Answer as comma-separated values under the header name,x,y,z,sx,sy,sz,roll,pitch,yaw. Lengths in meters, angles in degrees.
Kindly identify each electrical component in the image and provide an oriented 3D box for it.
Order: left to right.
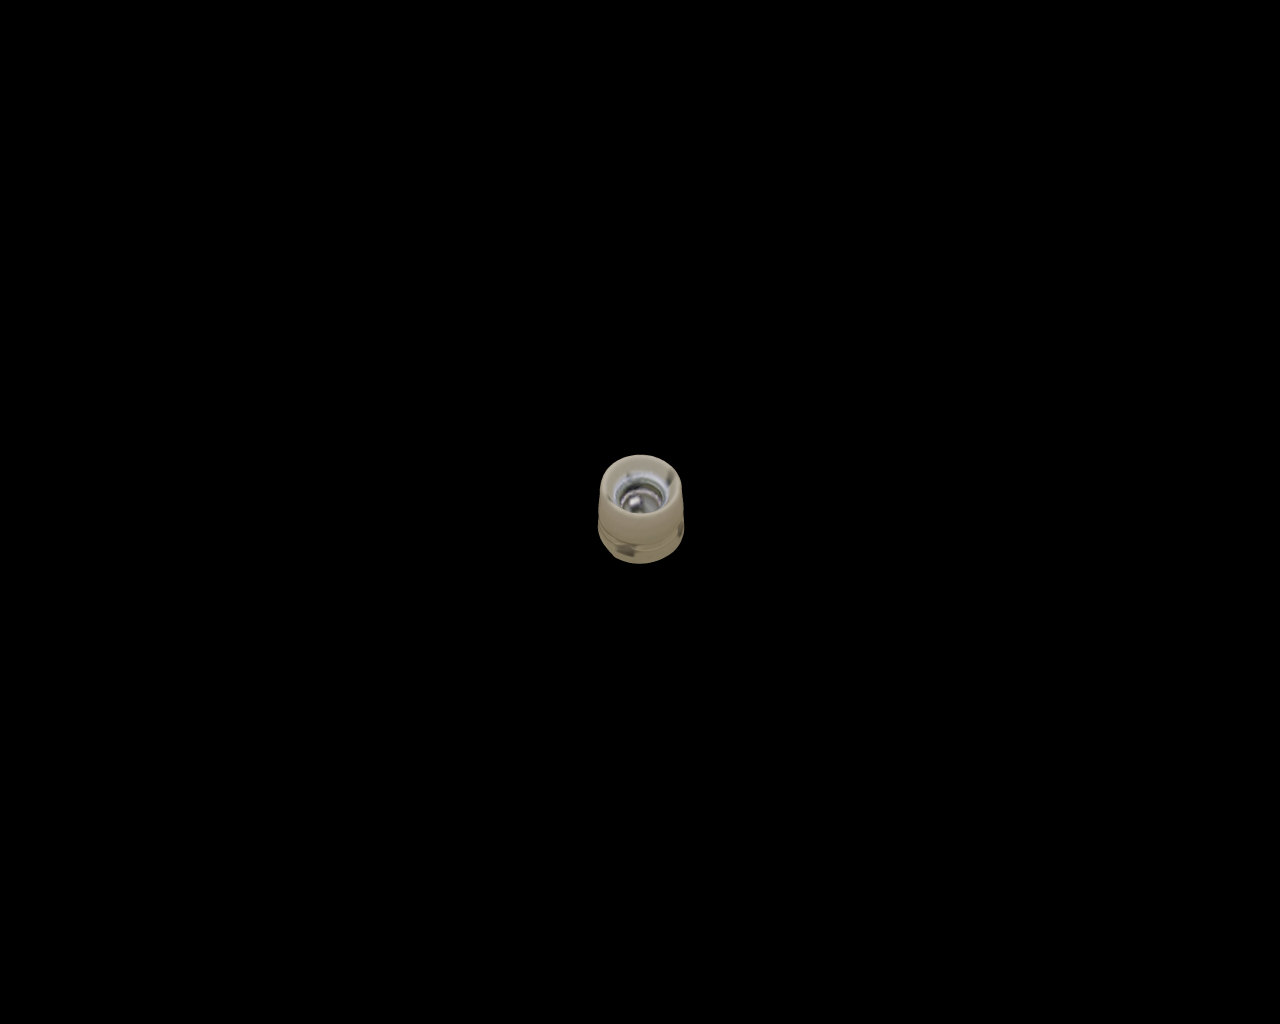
name,x,y,z,sx,sy,sz,roll,pitch,yaw
electrical component,0.001,-0.003,0.650,0.055,0.055,0.047,0,-37,0
